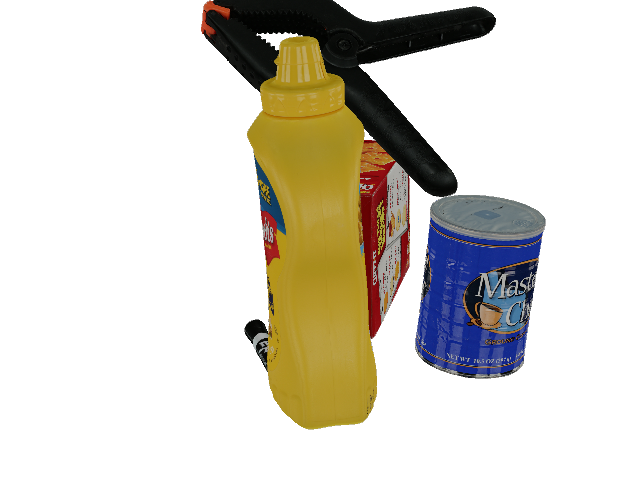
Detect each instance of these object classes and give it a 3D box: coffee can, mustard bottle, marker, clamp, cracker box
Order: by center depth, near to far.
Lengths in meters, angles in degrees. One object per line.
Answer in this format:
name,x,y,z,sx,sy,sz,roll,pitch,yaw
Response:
mustard bottle,-0.004,-0.007,0.545,0.058,0.192,0.096,-5,22,-5
clamp,0.017,-0.117,0.744,0.210,0.164,0.036,12,-31,-5
marker,-0.040,0.096,0.875,0.020,0.020,0.121,0,20,-19
coffee can,0.144,0.040,0.976,0.103,0.140,0.103,4,21,-2
cracker box,0.050,-0.009,1.205,0.072,0.164,0.213,4,21,15
